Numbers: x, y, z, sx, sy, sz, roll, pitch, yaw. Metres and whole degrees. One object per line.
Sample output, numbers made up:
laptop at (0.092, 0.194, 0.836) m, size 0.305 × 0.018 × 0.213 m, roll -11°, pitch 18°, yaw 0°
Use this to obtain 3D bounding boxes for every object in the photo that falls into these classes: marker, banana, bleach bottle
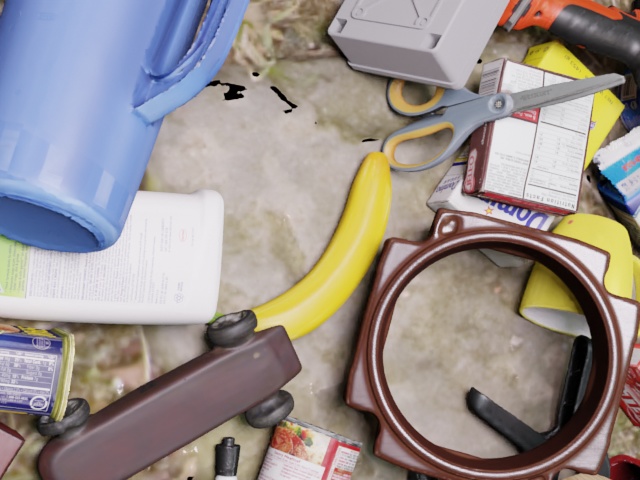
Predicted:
marker at (-0.073, 0.210, 0.808) m, size 0.020 × 0.020 × 0.121 m, roll 5°, pitch 88°, yaw -24°
banana at (0.003, 0.017, 0.834) m, size 0.197 × 0.037 × 0.069 m, roll -46°, pitch 108°, yaw -17°
bleach bottle at (-0.196, 0.004, 0.736) m, size 0.250 × 0.068 × 0.102 m, roll 6°, pitch 83°, yaw -21°

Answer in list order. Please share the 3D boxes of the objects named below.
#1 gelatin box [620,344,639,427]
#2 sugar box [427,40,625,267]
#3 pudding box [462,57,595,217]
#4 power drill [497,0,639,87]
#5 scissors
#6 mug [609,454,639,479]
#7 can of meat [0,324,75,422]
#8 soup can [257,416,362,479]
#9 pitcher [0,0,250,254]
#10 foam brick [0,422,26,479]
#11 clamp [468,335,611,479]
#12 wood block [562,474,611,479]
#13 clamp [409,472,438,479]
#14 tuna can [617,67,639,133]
gelatin box at (0.285, 0.131, 0.936) m, size 0.030 × 0.073 × 0.089 m, roll -43°, pitch 106°, yaw -17°
sugar box at (0.177, -0.073, 0.907) m, size 0.093 × 0.048 × 0.176 m, roll 38°, pitch 74°, yaw -17°
pudding box at (0.170, -0.081, 0.860) m, size 0.090 × 0.039 × 0.113 m, roll 12°, pitch 86°, yaw -19°
power drill at (0.237, -0.196, 0.901) m, size 0.187 × 0.057 × 0.184 m, roll 22°, pitch 39°, yaw -10°
scissors at (0.128, -0.118, 0.828) m, size 0.016 × 0.202 × 0.096 m, roll 11°, pitch 58°, yaw -54°
mug at (0.302, 0.239, 0.923) m, size 0.081 × 0.117 × 0.093 m, roll 3°, pitch 121°, yaw -28°
can of meat at (-0.214, 0.083, 0.705) m, size 0.083 × 0.102 × 0.057 m, roll 10°, pitch 86°, yaw -21°
soup can at (-0.016, 0.191, 0.806) m, size 0.068 × 0.069 × 0.102 m, roll 23°, pitch 81°, yaw -22°
pitcher at (-0.141, -0.119, 0.687) m, size 0.145 × 0.149 × 0.242 m, roll 20°, pitch 69°, yaw -17°
foam brick at (-0.243, 0.153, 0.716) m, size 0.051 × 0.053 × 0.078 m, roll 35°, pitch 76°, yaw -19°
clamp at (0.211, 0.168, 0.916) m, size 0.120 × 0.039 × 0.171 m, roll -30°, pitch 108°, yaw -3°
wood block at (0.216, 0.304, 0.859) m, size 0.090 × 0.091 × 0.206 m, roll 5°, pitch 100°, yaw -56°
clamp at (0.130, 0.292, 0.835) m, size 0.036 × 0.165 × 0.210 m, roll -5°, pitch 100°, yaw -42°
tuna can at (0.315, -0.130, 0.975) m, size 0.086 × 0.034 × 0.086 m, roll 0°, pitch 89°, yaw -24°
